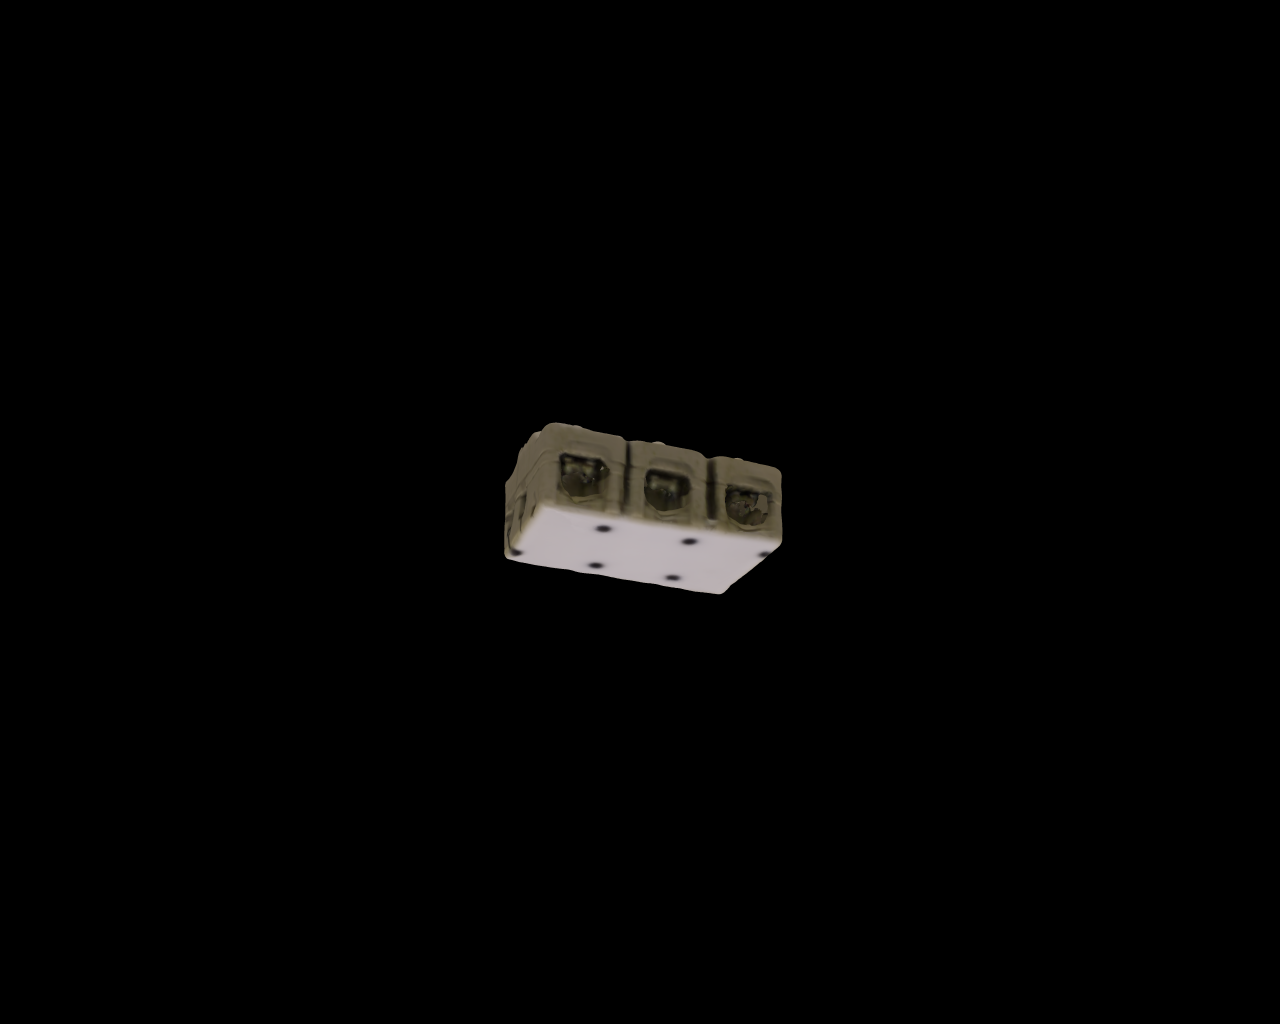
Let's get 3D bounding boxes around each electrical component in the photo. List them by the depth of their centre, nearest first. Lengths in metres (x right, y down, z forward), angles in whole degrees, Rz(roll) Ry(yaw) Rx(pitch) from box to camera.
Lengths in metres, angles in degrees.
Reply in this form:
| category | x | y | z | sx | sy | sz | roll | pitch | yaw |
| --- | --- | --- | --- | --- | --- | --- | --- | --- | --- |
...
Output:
| category | x | y | z | sx | sy | sz | roll | pitch | yaw |
| --- | --- | --- | --- | --- | --- | --- | --- | --- | --- |
| electrical component | 0.001 | -0.003 | 0.650 | 0.150 | 0.062 | 0.089 | 10 | -28 | -20 |
